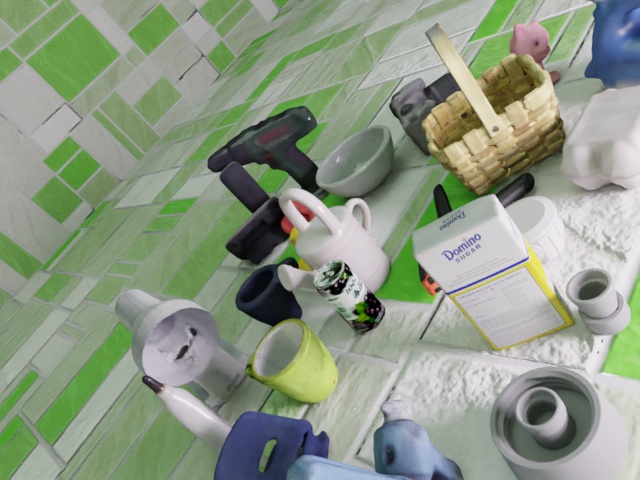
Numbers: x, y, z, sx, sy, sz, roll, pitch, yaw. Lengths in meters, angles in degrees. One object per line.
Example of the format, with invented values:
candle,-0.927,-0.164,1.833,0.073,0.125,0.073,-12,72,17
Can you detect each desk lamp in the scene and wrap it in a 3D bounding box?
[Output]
desk lamp,-0.211,0.163,0.874,0.118,0.214,0.202,-51,29,-17

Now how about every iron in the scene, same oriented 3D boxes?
iron,0.453,-0.272,0.718,0.119,0.142,0.257,-48,28,-12

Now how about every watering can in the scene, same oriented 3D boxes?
watering can,0.009,0.003,0.840,0.100,0.194,0.173,-16,37,40

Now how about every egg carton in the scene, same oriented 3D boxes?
egg carton,0.367,-0.128,0.701,0.107,0.069,0.150,2,50,53

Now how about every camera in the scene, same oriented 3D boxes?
camera,0.206,-0.249,1.049,0.136,0.101,0.143,-35,28,14

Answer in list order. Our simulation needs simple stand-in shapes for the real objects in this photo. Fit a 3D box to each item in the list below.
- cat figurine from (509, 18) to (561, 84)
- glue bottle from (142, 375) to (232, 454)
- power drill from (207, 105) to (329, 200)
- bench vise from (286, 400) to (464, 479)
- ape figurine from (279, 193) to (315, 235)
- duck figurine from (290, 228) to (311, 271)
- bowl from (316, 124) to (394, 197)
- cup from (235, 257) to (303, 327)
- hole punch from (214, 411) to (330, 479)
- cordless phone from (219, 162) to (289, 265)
cat figurine,0.330,-0.296,0.937,0.128,0.118,0.067,-41,28,3
glue bottle,-0.174,0.232,0.772,0.037,0.173,0.078,-50,29,-15
power drill,-0.081,-0.153,1.164,0.229,0.209,0.075,-38,28,7
bench vise,0.037,0.218,0.469,0.121,0.220,0.207,-35,28,13
ape figurine,-0.047,-0.055,1.107,0.077,0.092,0.076,-20,35,36
duck figurine,-0.019,0.012,0.981,0.077,0.086,0.105,2,50,53
bowl,0.078,-0.135,1.078,0.167,0.075,0.167,-31,29,20
cup,-0.063,0.091,0.916,0.118,0.095,0.091,-44,28,-4
hole punch,-0.055,0.258,0.670,0.100,0.091,0.109,-20,35,36
cordless phone,-0.155,-0.055,1.145,0.148,0.185,0.094,-47,28,-9
